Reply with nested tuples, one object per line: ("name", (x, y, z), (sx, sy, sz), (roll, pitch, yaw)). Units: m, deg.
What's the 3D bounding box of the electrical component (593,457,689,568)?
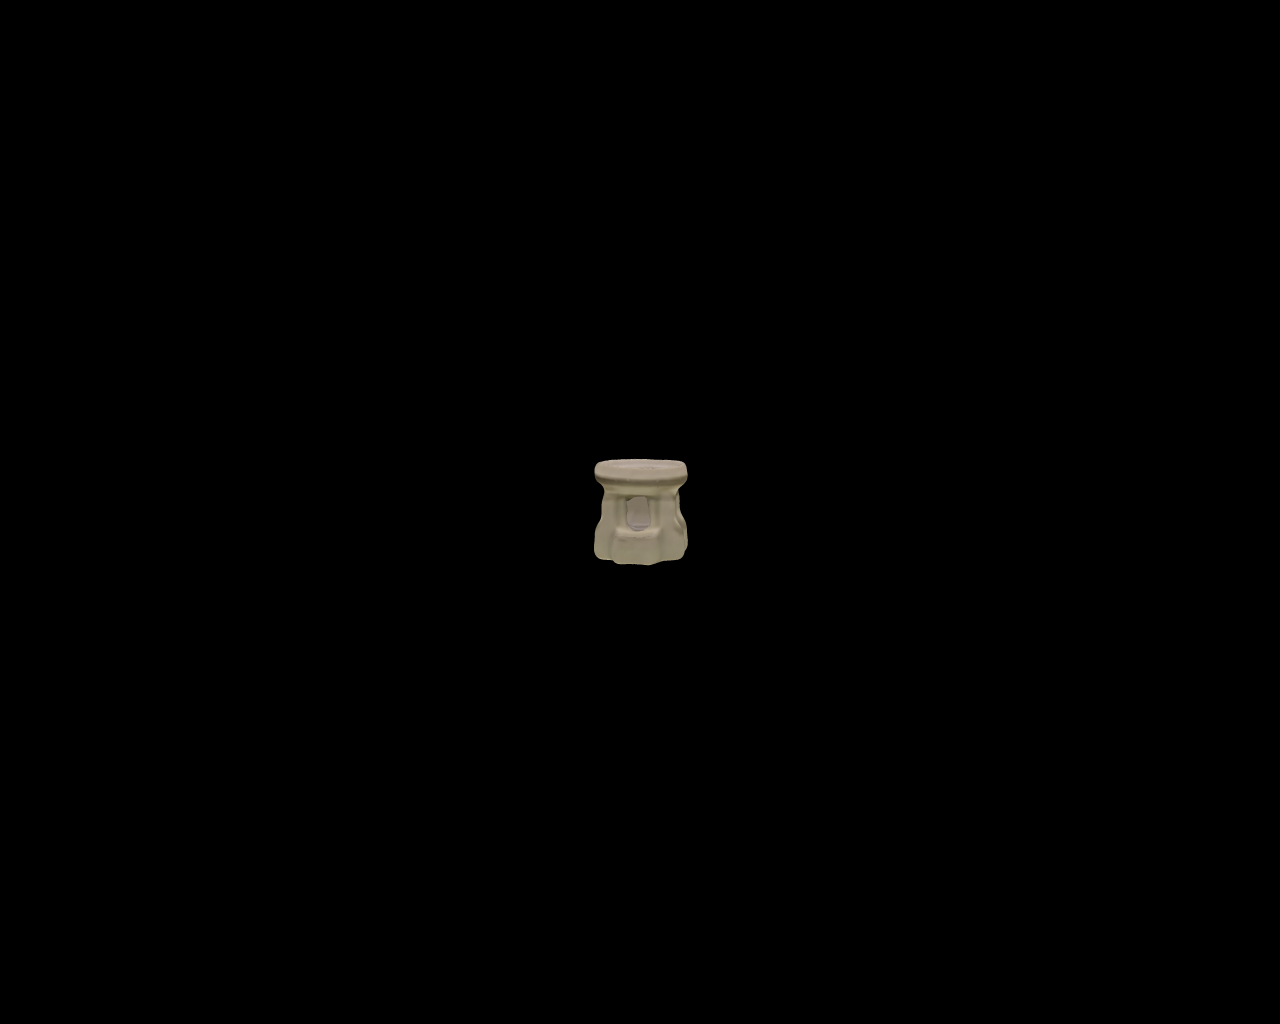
("electrical component", (0.001, -0.003, 0.650), (0.058, 0.057, 0.078), (1, 9, 7))
